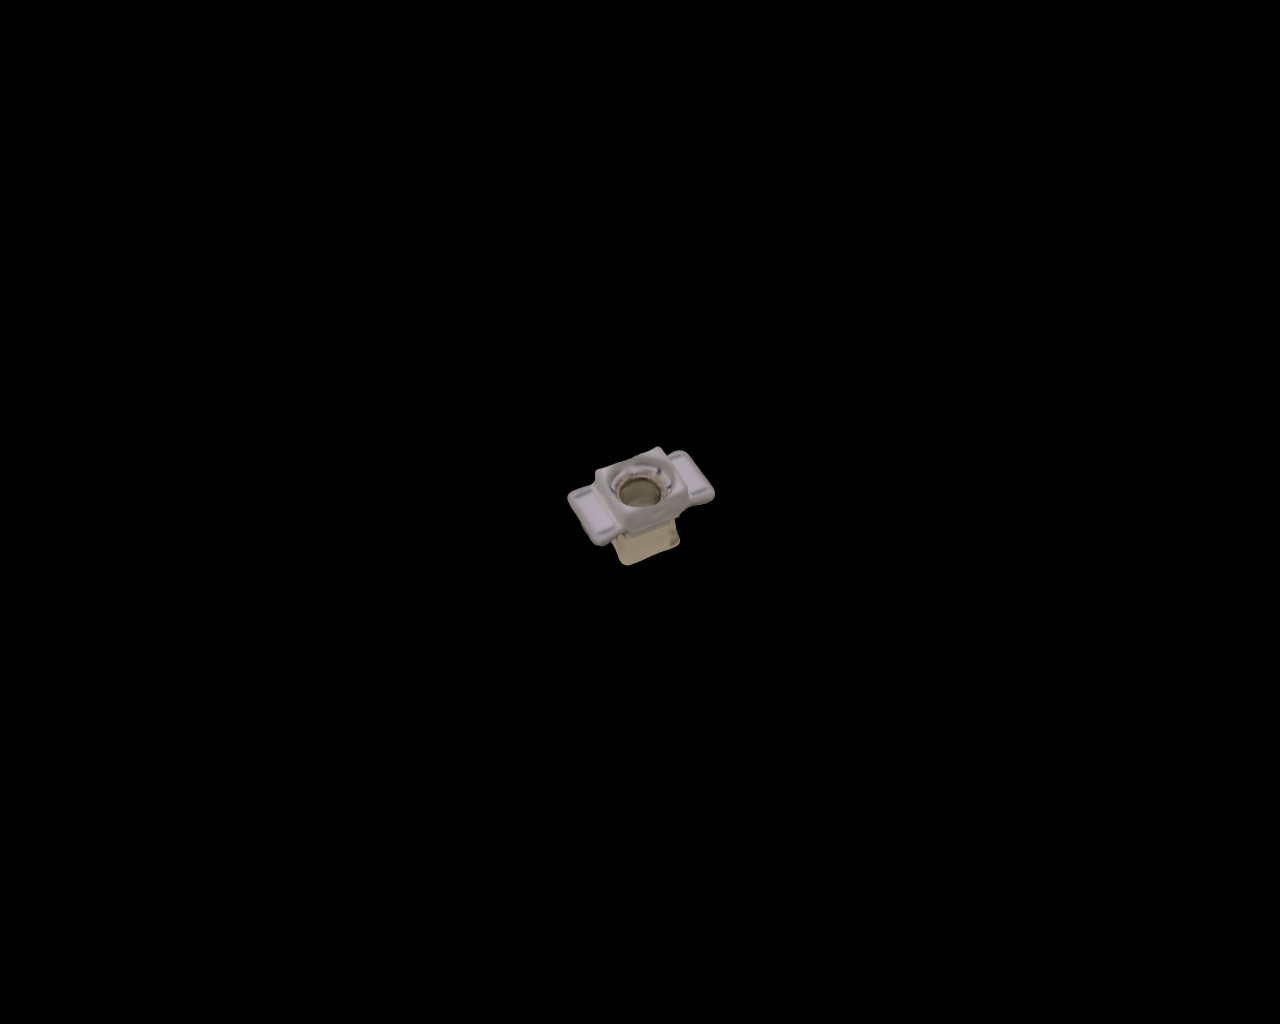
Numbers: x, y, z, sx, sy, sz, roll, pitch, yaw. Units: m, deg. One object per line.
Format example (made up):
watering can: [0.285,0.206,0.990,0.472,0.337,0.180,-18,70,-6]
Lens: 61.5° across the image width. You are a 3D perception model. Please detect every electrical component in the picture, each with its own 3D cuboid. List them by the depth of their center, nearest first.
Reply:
electrical component: [0.001,-0.003,0.650,0.081,0.042,0.063,-21,-34,-15]
